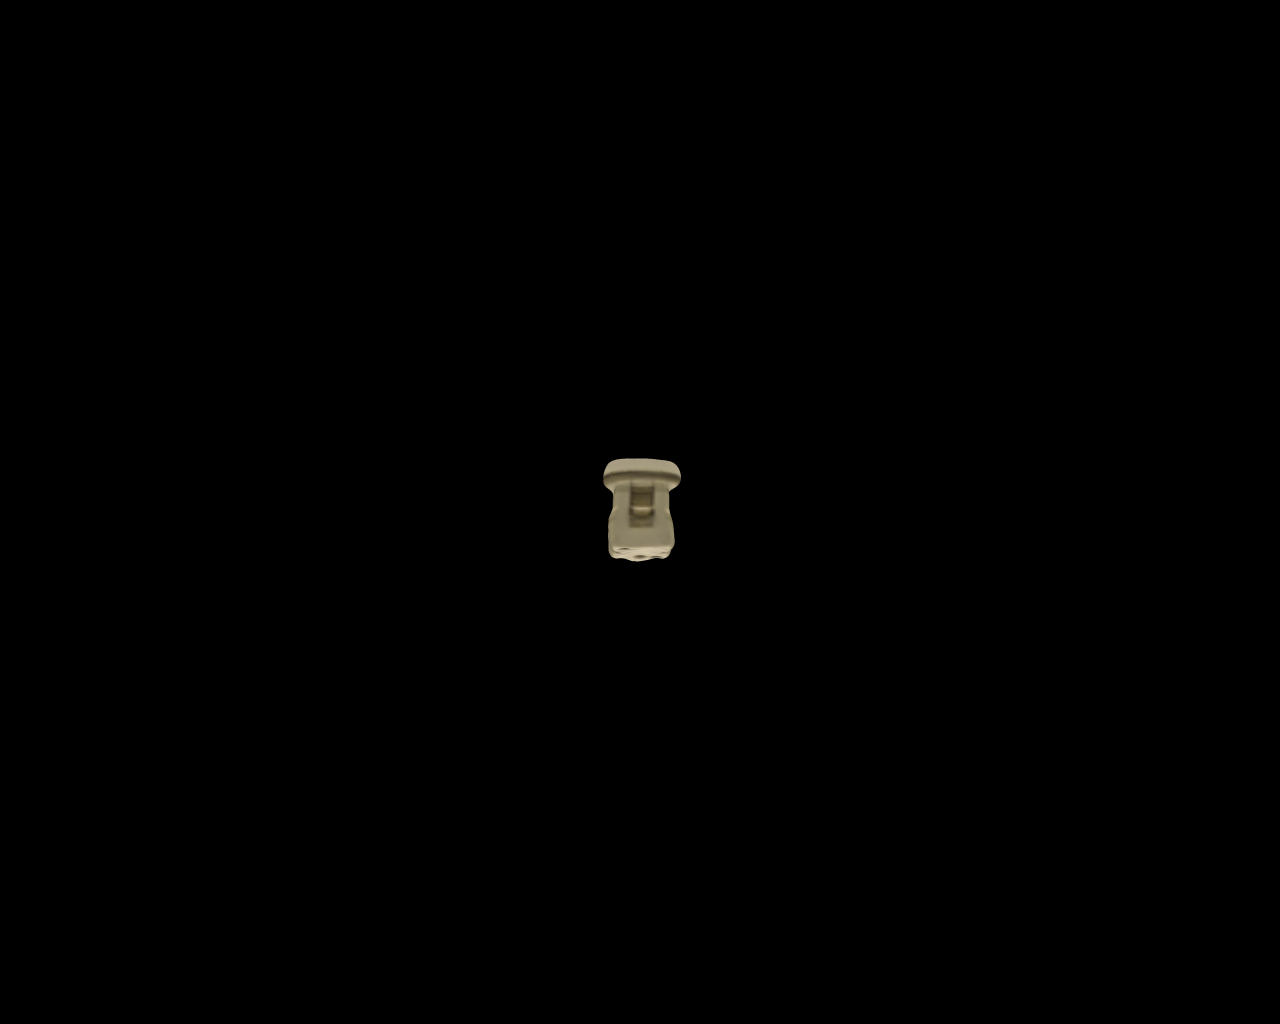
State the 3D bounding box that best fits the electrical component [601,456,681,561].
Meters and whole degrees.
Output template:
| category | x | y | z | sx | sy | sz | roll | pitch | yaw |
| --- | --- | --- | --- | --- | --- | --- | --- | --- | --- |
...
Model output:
| category | x | y | z | sx | sy | sz | roll | pitch | yaw |
| --- | --- | --- | --- | --- | --- | --- | --- | --- | --- |
| electrical component | 0.001 | -0.003 | 0.650 | 0.048 | 0.055 | 0.066 | 1 | -11 | -4 |
